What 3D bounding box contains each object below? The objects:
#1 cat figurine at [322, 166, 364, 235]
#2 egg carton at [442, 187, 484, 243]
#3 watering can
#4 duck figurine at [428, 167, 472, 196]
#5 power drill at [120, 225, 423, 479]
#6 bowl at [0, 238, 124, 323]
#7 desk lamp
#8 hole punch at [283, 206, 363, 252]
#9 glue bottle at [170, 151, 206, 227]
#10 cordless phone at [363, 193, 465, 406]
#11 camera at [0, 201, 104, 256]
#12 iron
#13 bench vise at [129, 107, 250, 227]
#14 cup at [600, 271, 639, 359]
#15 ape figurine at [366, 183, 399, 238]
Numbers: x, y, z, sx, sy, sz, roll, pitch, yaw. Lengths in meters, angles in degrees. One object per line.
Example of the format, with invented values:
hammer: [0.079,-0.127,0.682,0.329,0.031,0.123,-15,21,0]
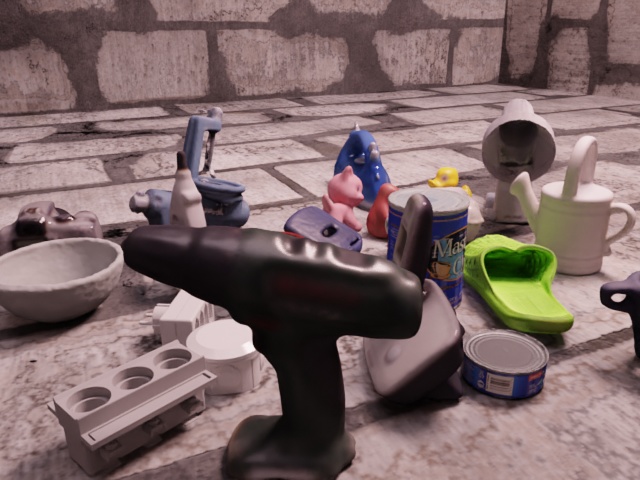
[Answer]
cat figurine: [0.034,-0.070,0.999,0.067,0.118,0.128,10,24,27]
egg carton: [0.216,-0.047,0.999,0.107,0.069,0.150,-2,21,-3]
watering can: [0.368,-0.056,0.845,0.172,0.194,0.101,6,22,18]
duck figurine: [0.249,-0.099,1.113,0.105,0.086,0.077,-10,23,-23]
power drill: [-0.035,0.088,0.460,0.229,0.208,0.075,0,21,1]
bowl: [-0.333,0.059,0.735,0.167,0.075,0.167,-1,21,0]
desk lamp: [0.351,-0.140,1.036,0.117,0.214,0.203,5,22,15]
hole punch: [0.008,0.003,0.846,0.100,0.091,0.109,9,23,23]
glue bottle: [-0.204,-0.051,0.879,0.037,0.173,0.077,-18,27,-38]
cordless phone: [0.094,0.055,0.574,0.094,0.185,0.147,-3,21,-5]
camera: [-0.410,-0.015,0.895,0.143,0.101,0.136,-5,21,-11]
iron: [0.099,-0.160,1.199,0.119,0.141,0.258,-4,21,-9]
bench vise: [-0.206,-0.102,0.948,0.121,0.220,0.208,11,24,28]
cup: [0.354,0.088,0.606,0.117,0.095,0.092,3,21,10]
ape figurine: [0.118,-0.052,0.984,0.076,0.092,0.078,2,21,8]
